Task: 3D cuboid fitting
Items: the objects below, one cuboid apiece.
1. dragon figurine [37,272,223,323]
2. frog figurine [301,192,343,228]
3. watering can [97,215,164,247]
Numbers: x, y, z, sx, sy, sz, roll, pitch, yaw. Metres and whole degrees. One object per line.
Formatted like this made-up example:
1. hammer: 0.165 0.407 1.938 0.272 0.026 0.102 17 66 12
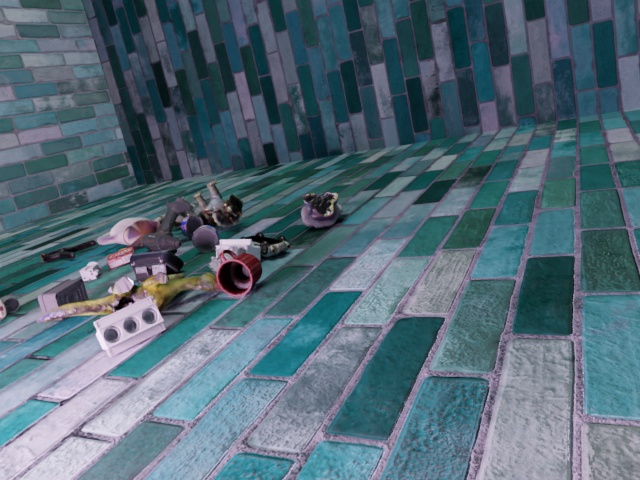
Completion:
1. dragon figurine: -0.438 0.136 1.262 0.410 0.122 0.243 -7 3 5
2. frog figurine: 0.005 -0.086 1.703 0.138 0.124 0.156 -24 -19 -11
3. watering can: -0.706 -0.049 2.063 0.352 0.103 0.224 -25 21 -39
